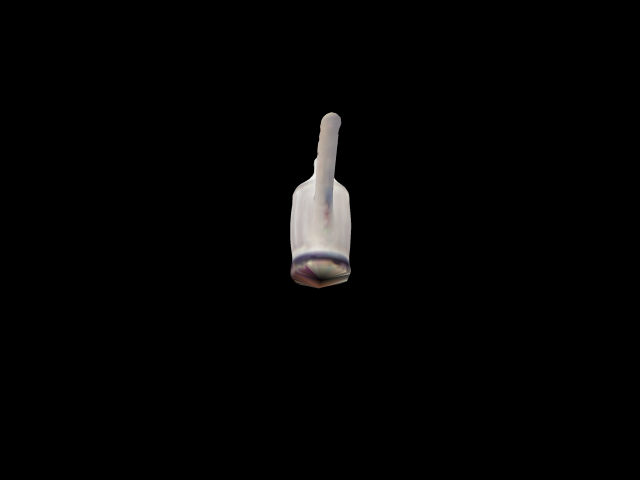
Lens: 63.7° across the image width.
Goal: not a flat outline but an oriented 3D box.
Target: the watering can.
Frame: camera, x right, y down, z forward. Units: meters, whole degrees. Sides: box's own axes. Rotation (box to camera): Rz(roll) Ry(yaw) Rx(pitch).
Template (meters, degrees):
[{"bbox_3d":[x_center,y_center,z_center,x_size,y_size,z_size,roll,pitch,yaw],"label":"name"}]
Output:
[{"bbox_3d":[0.003,-0.043,0.850,0.104,0.228,0.342,1,-18,-2],"label":"watering can"}]
